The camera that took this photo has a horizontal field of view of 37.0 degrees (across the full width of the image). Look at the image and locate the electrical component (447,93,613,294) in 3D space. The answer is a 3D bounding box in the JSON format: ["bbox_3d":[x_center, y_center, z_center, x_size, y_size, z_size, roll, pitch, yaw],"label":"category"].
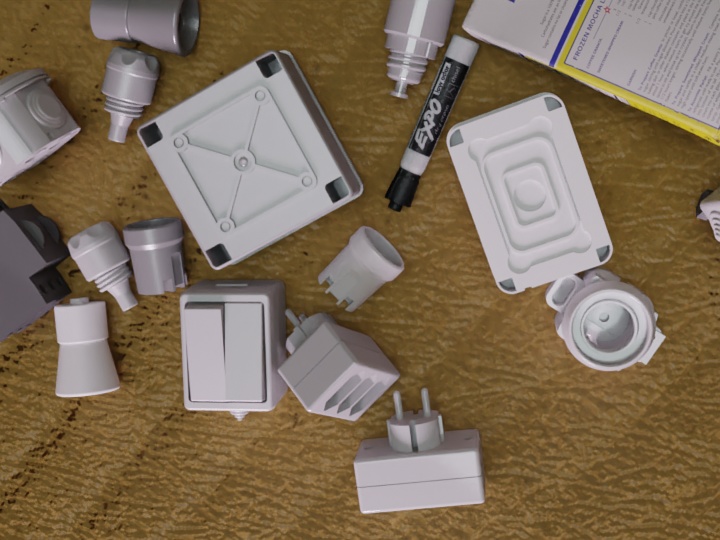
[{"bbox_3d":[0.107,-0.050,0.687,0.078,0.057,0.113,-19,96,9],"label":"electrical component"}]

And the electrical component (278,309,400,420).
[{"bbox_3d":[-0.024,0.055,0.718,0.047,0.066,0.076,-46,62,11],"label":"electrical component"}]

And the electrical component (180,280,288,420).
[{"bbox_3d":[-0.085,0.057,0.723,0.062,0.061,0.096,0,98,7],"label":"electrical component"}]

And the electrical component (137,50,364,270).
[{"bbox_3d":[-0.071,-0.072,0.705,0.109,0.056,0.108,-28,94,10],"label":"electrical component"}]

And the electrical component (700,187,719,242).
[{"bbox_3d":[0.273,-0.033,0.664,0.100,0.048,0.099,-37,94,-5],"label":"electrical component"}]

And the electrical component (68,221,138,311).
[{"bbox_3d":[-0.173,-0.001,0.739,0.035,0.035,0.061,-27,96,10],"label":"electrical component"}]

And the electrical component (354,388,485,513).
[{"bbox_3d":[0.039,0.117,0.725,0.083,0.047,0.075,-7,98,8],"label":"electrical component"}]

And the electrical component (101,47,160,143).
[{"bbox_3d":[-0.156,-0.116,0.720,0.035,0.035,0.061,17,103,4],"label":"electrical component"}]

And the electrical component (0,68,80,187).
[{"bbox_3d":[-0.230,-0.093,0.710,0.080,0.080,0.051,-34,99,10],"label":"electrical component"}]

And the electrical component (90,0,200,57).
[{"bbox_3d":[-0.144,-0.166,0.708,0.065,0.044,0.044,9,99,10],"label":"electrical component"}]

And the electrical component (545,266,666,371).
[{"bbox_3d":[0.159,0.033,0.693,0.078,0.057,0.058,33,101,1],"label":"electrical component"}]

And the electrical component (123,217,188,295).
[{"bbox_3d":[-0.138,-0.010,0.732,0.040,0.040,0.046,-5,103,8],"label":"electrical component"}]

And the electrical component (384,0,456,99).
[{"bbox_3d":[0.035,-0.149,0.689,0.040,0.040,0.078,15,100,4],"label":"electrical component"}]

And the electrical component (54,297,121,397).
[{"bbox_3d":[-0.192,0.052,0.747,0.044,0.044,0.065,-5,93,7],"label":"electrical component"}]

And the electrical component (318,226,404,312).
[{"bbox_3d":[0.000,0.000,0.717,0.040,0.040,0.046,45,107,-1],"label":"electrical component"}]
